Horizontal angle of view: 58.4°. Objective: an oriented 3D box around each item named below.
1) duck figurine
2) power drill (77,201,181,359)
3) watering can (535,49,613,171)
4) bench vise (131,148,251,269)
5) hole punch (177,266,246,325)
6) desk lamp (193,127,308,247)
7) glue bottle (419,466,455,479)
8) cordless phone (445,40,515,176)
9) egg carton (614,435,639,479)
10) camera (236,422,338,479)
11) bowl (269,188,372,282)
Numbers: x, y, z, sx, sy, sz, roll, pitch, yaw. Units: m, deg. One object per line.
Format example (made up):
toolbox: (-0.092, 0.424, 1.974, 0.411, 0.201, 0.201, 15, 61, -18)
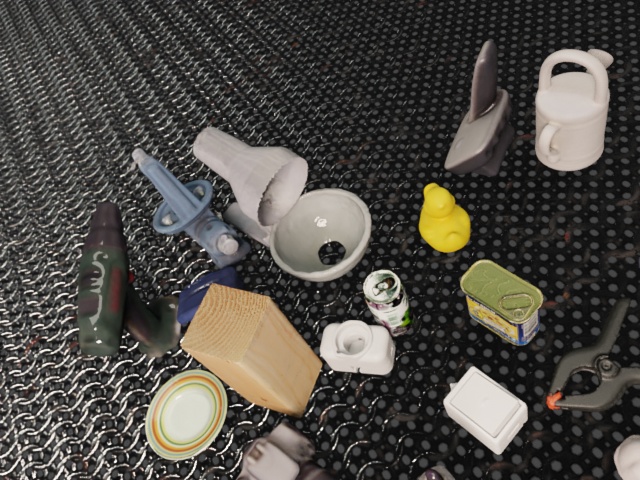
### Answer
duck figurine: (0.184, -0.040, 0.866, 0.077, 0.086, 0.104, -21, 52, 6)
power drill: (-0.295, 0.084, 0.881, 0.075, 0.209, 0.229, -12, 54, 13)
watering can: (0.371, -0.206, 0.843, 0.100, 0.194, 0.173, 6, 59, 24)
bench vise: (-0.206, -0.059, 0.939, 0.206, 0.220, 0.121, 16, 64, 29)
hole punch: (-0.173, 0.093, 0.904, 0.108, 0.091, 0.101, -27, 52, 1)
desk lamp: (-0.106, -0.083, 0.923, 0.202, 0.214, 0.118, 27, 70, 33)
glue bottle: (0.133, 0.272, 0.614, 0.037, 0.173, 0.078, -36, 52, -5)
cordless phone: (0.244, -0.201, 0.893, 0.093, 0.185, 0.148, 11, 61, 26)
egg carton: (0.392, 0.258, 0.594, 0.107, 0.070, 0.150, -36, 52, -6)
camera: (-0.037, 0.313, 0.696, 0.136, 0.101, 0.143, 25, 68, 32)
bowl: (0.008, 0.003, 0.909, 0.167, 0.075, 0.167, -10, 54, 14)
